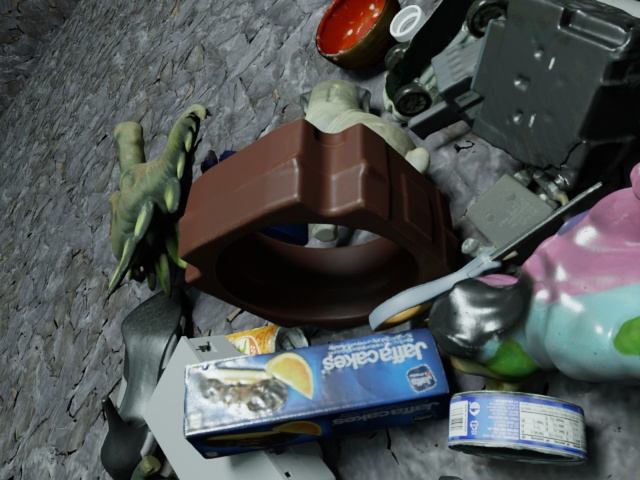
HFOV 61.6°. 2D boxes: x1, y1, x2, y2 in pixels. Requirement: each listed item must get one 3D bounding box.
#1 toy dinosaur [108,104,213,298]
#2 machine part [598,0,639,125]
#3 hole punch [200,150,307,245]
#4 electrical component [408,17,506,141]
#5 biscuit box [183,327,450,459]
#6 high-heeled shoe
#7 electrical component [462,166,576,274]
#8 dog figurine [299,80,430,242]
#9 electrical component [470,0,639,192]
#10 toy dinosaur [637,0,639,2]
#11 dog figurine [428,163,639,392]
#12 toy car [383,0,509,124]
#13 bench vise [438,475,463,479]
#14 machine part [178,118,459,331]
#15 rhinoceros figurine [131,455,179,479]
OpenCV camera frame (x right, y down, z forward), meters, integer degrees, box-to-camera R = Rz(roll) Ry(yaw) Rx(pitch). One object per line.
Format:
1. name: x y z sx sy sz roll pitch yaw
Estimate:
1. toy dinosaur: -0.206 -0.043 0.674 0.471 0.105 0.198 126 139 -51
2. machine part: 0.251 -0.113 0.376 0.079 0.079 0.243 -49 43 12
3. hole punch: -0.079 -0.043 0.640 0.092 0.115 0.142 -21 54 26
4. electrical component: 0.140 -0.143 0.508 0.119 0.074 0.048 -28 51 35
5. biscuit box: -0.003 0.122 0.428 0.203 0.062 0.059 -10 52 0
6. high-heeled shoe: -0.212 0.181 0.697 0.086 0.145 0.249 -1 33 13
7. electrical component: 0.159 -0.020 0.437 0.102 0.045 0.078 -43 45 18
8. dog figurine: 0.043 -0.112 0.559 0.172 0.121 0.190 -6 55 29
9. electrical component: 0.170 -0.115 0.395 0.134 0.058 0.114 -127 38 -48
10. toy dinosaur: 0.255 -0.272 0.431 0.192 0.131 0.405 -29 51 36
11. dog figurine: 0.182 0.049 0.342 0.219 0.191 0.108 122 152 -61
12. toy car: 0.128 -0.197 0.536 0.201 0.056 0.073 -45 44 49
13. bench vise: 0.050 0.270 0.308 0.224 0.128 0.240 -18 38 46
14. machine part: -0.001 -0.001 0.467 0.201 0.200 0.087 -24 50 34
15. rhinoceros figurine: -0.151 0.307 0.534 0.112 0.073 0.191 -53 42 5
